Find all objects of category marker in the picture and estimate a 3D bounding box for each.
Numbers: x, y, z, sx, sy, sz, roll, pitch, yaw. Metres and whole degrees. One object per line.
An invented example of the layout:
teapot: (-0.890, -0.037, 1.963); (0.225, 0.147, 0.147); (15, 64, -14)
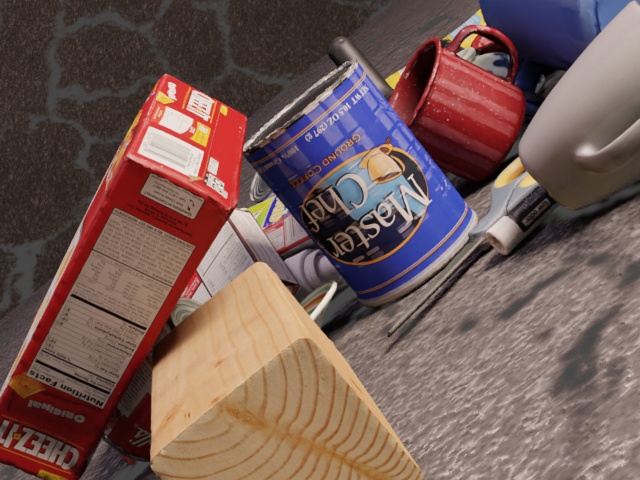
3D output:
marker: (0.151, -0.037, 0.653); (0.121, 0.020, 0.020); (-41, 12, -11)

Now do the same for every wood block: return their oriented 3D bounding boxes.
wood block: (-0.028, 0.086, 0.564); (0.090, 0.091, 0.206); (-39, 11, -2)

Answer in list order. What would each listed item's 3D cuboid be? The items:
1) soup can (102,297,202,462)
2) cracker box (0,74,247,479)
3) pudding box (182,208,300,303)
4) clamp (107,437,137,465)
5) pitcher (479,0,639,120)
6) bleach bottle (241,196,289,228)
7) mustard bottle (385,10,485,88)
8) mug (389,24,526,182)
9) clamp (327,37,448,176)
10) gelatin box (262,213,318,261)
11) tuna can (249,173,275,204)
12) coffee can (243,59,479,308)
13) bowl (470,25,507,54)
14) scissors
soup can: (-0.111, 0.099, 0.765); (0.102, 0.068, 0.068); (-51, 8, 18)
cracker box: (-0.124, 0.021, 0.663); (0.214, 0.072, 0.164); (-59, 13, 20)
pudding box: (-0.070, 0.036, 0.835); (0.090, 0.039, 0.114); (-56, 40, 17)
clamp: (-0.120, 0.108, 0.896); (0.165, 0.036, 0.210); (-34, 15, 19)
pitcher: (0.201, -0.169, 0.775); (0.145, 0.149, 0.243); (-23, 16, 3)
bleach bottle: (0.000, -0.023, 0.963); (0.251, 0.068, 0.102); (-26, 20, 41)
mustard bottle: (0.158, -0.205, 1.170); (0.192, 0.058, 0.096); (-37, 12, 10)
mug: (0.107, -0.105, 0.807); (0.117, 0.081, 0.093); (-63, 13, 14)
clamp: (0.063, -0.111, 0.936); (0.039, 0.120, 0.172); (-39, 36, -13)
gelatin box: (-0.006, 0.001, 0.865); (0.073, 0.030, 0.089); (10, -27, -40)
tuna can: (-0.034, -0.069, 1.069); (0.086, 0.033, 0.086); (-51, 22, 29)
coffee can: (0.028, -0.039, 0.739); (0.103, 0.140, 0.103); (-37, 11, 9)
bowl: (0.220, -0.207, 0.991); (0.162, 0.055, 0.162); (-37, 12, 9)
scissors: (0.106, -0.010, 0.698); (0.201, 0.016, 0.096); (-40, 11, -7)
